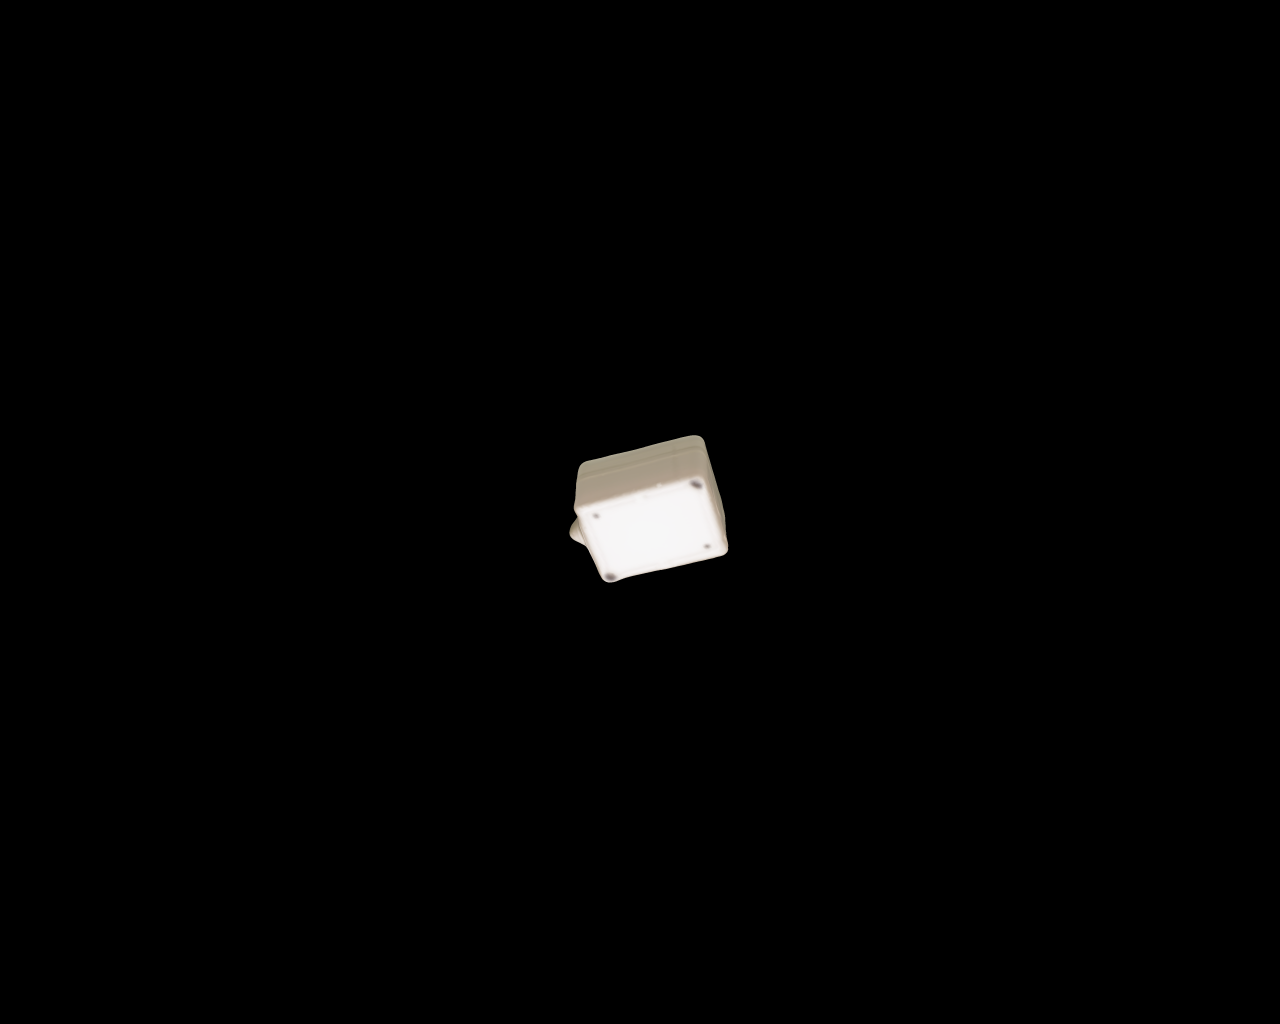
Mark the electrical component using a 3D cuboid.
[{"bbox_3d":[0.001,-0.003,0.650,0.096,0.061,0.061,-14,33,9],"label":"electrical component"}]
